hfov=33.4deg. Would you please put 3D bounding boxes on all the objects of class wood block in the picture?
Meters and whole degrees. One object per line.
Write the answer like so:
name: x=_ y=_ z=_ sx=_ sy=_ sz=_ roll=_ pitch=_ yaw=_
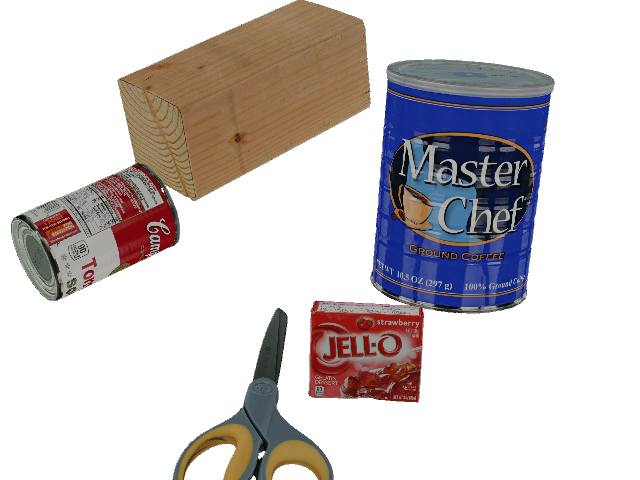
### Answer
wood block: x=-0.061 y=-0.129 z=0.938 sx=0.205 sy=0.091 sz=0.090 roll=-31 pitch=42 yaw=-31

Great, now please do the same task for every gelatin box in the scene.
gelatin box: x=0.036 y=0.088 z=0.846 sx=0.089 sy=0.073 sz=0.030 roll=3 pitch=15 yaw=4

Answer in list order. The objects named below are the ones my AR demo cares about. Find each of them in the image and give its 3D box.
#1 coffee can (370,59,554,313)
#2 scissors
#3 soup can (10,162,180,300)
coffee can: x=0.088 y=-0.037 z=0.676 sx=0.103 sy=0.140 sz=0.103 roll=3 pitch=17 yaw=-1
scissors: x=-0.019 y=0.102 z=0.635 sx=0.096 sy=0.016 sz=0.201 roll=14 pitch=31 yaw=16
soup can: x=-0.163 y=-0.007 z=0.774 sx=0.102 sy=0.068 sz=0.069 roll=-27 pitch=15 yaw=-30
